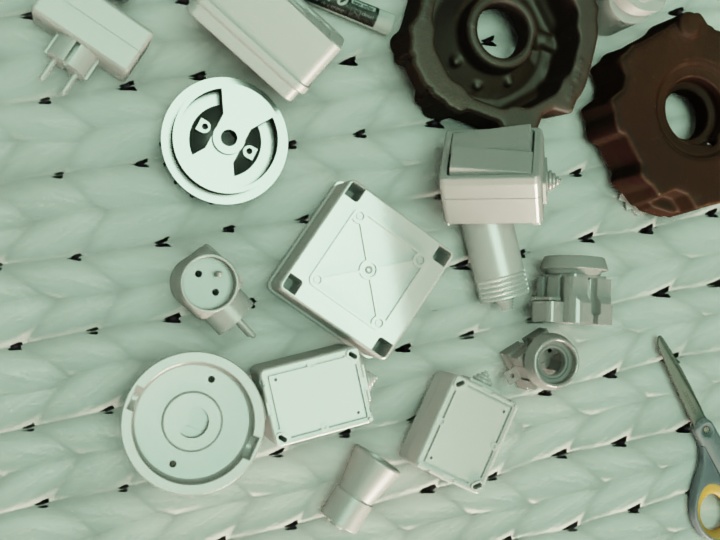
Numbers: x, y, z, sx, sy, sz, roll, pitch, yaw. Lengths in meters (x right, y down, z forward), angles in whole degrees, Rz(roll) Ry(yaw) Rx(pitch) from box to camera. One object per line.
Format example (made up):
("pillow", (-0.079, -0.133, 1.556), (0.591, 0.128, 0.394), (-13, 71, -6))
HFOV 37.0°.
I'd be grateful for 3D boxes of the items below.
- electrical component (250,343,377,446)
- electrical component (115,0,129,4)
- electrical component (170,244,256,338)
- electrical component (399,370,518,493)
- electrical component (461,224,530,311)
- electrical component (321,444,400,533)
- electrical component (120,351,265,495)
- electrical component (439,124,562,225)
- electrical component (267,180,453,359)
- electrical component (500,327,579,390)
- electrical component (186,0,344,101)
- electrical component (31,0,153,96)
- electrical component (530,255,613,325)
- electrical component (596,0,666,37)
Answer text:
("electrical component", (-0.034, 0.096, 0.861), (0.096, 0.061, 0.061), (-13, 93, -15))
("electrical component", (-0.202, -0.234, 0.827), (0.062, 0.048, 0.048), (11, 87, -8))
("electrical component", (-0.109, 0.023, 0.832), (0.044, 0.077, 0.079), (-44, 101, -12))
("electrical component", (0.082, 0.127, 0.892), (0.062, 0.061, 0.096), (27, 83, -13))
("electrical component", (0.116, -0.005, 0.912), (0.043, 0.043, 0.081), (-15, 94, -15))
("electrical component", (-0.002, 0.181, 0.880), (0.044, 0.044, 0.065), (33, 86, -13))
("electrical component", (-0.132, 0.115, 0.834), (0.108, 0.060, 0.108), (0, 89, -15))
("electrical component", (0.115, -0.079, 0.874), (0.096, 0.061, 0.061), (0, 48, 13))
("electrical component", (0.000, 0.000, 0.873), (0.109, 0.056, 0.108), (36, 81, -12))
("electrical component", (0.156, 0.077, 0.916), (0.066, 0.055, 0.048), (-30, 97, -14))
("electrical component", (-0.073, -0.192, 0.839), (0.113, 0.078, 0.057), (41, 105, -12))
("electrical component", (-0.215, -0.170, 0.820), (0.083, 0.047, 0.075), (33, 81, -13))
("electrical component", (0.183, 0.017, 0.922), (0.078, 0.058, 0.057), (5, 86, -35))
("electrical component", (0.229, -0.231, 0.925), (0.043, 0.081, 0.043), (0, 90, -15))
